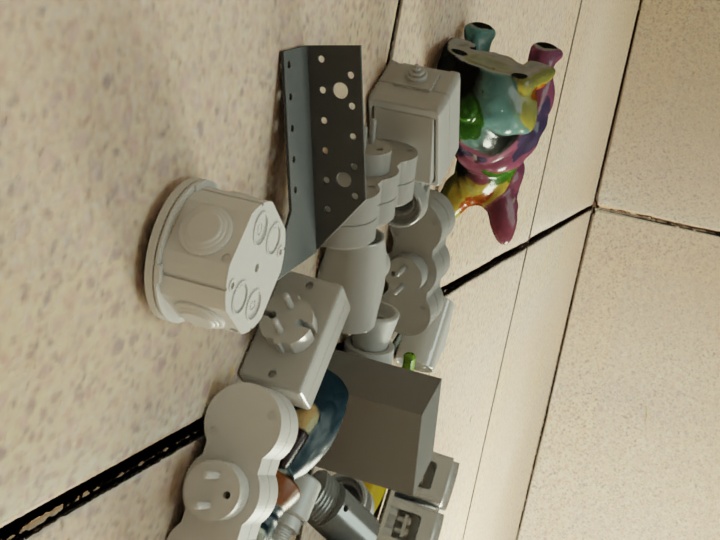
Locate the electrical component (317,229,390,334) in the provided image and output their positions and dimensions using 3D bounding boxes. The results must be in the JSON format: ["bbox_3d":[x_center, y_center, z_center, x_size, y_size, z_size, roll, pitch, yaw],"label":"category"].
[{"bbox_3d":[0.000,0.000,0.859,0.079,0.044,0.077,-47,147,-59],"label":"electrical component"}]

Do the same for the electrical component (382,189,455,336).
[{"bbox_3d":[0.047,0.000,1.001,0.074,0.052,0.138,-41,142,-57],"label":"electrical component"}]

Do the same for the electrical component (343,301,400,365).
[{"bbox_3d":[0.009,0.059,0.938,0.045,0.045,0.055,-42,143,-62],"label":"electrical component"}]

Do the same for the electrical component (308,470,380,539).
[{"bbox_3d":[-0.024,0.207,0.928,0.081,0.043,0.043,48,49,-28],"label":"electrical component"}]

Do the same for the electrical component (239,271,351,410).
[{"bbox_3d":[-0.047,0.040,0.732,0.075,0.047,0.083,72,36,-63],"label":"electrical component"}]

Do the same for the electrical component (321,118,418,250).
[{"bbox_3d":[0.003,-0.074,0.795,0.138,0.052,0.073,-48,147,-58],"label":"electrical component"}]

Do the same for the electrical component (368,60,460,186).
[{"bbox_3d":[0.043,-0.121,0.870,0.096,0.062,0.061,86,24,-47],"label":"electrical component"}]

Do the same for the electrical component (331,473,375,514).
[{"bbox_3d":[-0.011,0.216,0.999,0.055,0.045,0.045,69,39,-64],"label":"electrical component"}]

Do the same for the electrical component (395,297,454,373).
[{"bbox_3d":[0.072,0.072,1.159,0.079,0.043,0.077,63,43,-66],"label":"electrical component"}]

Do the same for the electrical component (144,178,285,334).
[{"bbox_3d":[-0.078,-0.007,0.583,0.080,0.051,0.080,14,90,-74],"label":"electrical component"}]

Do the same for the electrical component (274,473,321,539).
[{"bbox_3d":[-0.059,0.187,0.825,0.040,0.040,0.078,76,33,-58],"label":"electrical component"}]

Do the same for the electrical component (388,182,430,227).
[{"bbox_3d":[0.038,-0.068,0.929,0.055,0.048,0.066,-67,163,-54],"label":"electrical component"}]

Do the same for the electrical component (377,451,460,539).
[{"bbox_3d":[0.058,0.255,1.160,0.186,0.060,0.105,93,14,-75],"label":"electrical component"}]

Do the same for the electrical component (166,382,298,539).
[{"bbox_3d":[-0.087,0.138,0.674,0.074,0.052,0.138,39,67,-72],"label":"electrical component"}]
